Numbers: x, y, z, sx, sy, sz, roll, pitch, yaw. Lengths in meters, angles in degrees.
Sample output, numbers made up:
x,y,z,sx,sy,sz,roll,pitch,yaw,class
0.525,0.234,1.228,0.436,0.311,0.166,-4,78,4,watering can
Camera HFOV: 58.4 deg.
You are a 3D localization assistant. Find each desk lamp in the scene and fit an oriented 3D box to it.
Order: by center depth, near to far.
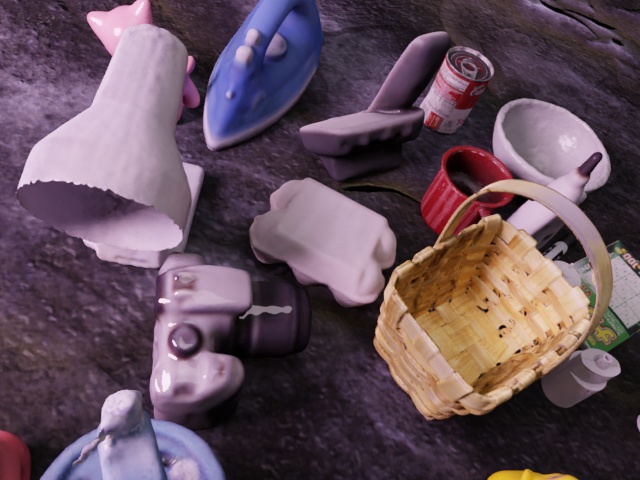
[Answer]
x,y,z,sx,sy,sz,roll,pitch,yaw,class
-0.163,-0.061,0.499,0.118,0.213,0.203,12,53,-10,desk lamp

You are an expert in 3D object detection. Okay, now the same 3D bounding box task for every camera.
x,y,z,sx,sy,sz,roll,pitch,yaw,class
-0.075,0.079,0.500,0.137,0.100,0.143,3,55,-17,camera

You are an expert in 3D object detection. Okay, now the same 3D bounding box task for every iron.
x,y,z,sx,sy,sz,roll,pitch,yaw,class
-0.068,-0.236,0.703,0.118,0.141,0.258,24,51,-1,iron

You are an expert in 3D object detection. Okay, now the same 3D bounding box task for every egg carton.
x,y,z,sx,sy,sz,roll,pitch,yaw,class
0.006,0.002,0.603,0.150,0.069,0.107,27,51,2,egg carton

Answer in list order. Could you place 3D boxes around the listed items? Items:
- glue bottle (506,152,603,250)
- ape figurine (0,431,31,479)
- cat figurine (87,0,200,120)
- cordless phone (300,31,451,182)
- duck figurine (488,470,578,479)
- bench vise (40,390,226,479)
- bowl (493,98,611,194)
x,y,z,sx,sy,sz,roll,pitch,yaw,class
0.267,-0.040,0.656,0.078,0.173,0.037,-15,61,-27,glue bottle
-0.237,0.162,0.390,0.077,0.092,0.076,36,52,9,ape figurine
-0.198,-0.215,0.658,0.127,0.117,0.067,30,52,4,cat figurine
0.066,-0.166,0.670,0.148,0.185,0.094,-23,65,-30,cordless phone
0.204,0.234,0.494,0.104,0.086,0.078,30,52,4,duck figurine
-0.093,0.185,0.342,0.122,0.219,0.207,-30,69,-33,bench vise
0.301,-0.111,0.782,0.168,0.074,0.167,9,53,-12,bowl
